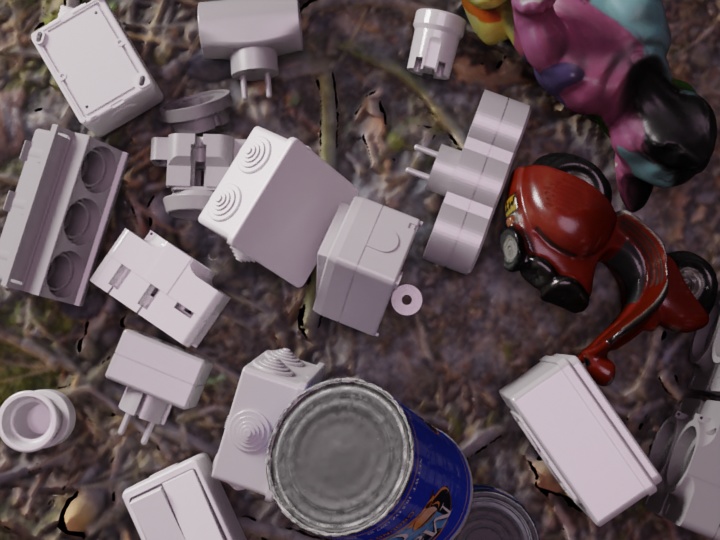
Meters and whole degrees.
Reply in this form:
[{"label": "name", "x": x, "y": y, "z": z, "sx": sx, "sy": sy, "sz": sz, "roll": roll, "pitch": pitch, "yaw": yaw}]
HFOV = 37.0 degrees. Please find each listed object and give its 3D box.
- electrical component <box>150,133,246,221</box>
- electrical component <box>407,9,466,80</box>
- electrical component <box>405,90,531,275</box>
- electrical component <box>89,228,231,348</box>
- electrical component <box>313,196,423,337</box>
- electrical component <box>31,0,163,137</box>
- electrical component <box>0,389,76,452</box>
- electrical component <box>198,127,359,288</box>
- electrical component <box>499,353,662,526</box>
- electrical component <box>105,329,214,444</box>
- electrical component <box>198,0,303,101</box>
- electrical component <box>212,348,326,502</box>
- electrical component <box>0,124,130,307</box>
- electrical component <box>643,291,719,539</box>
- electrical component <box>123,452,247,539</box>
[{"label": "electrical component", "x": -0.120, "y": -0.069, "z": 0.818, "sx": 0.078, "sy": 0.058, "sz": 0.057, "roll": 2, "pitch": 83, "yaw": 0}, {"label": "electrical component", "x": 0.058, "y": -0.175, "z": 0.835, "sx": 0.040, "sy": 0.040, "sz": 0.046, "roll": 13, "pitch": 92, "yaw": 2}, {"label": "electrical component", "x": 0.073, "y": -0.073, "z": 0.819, "sx": 0.074, "sy": 0.052, "sz": 0.138, "roll": 20, "pitch": 86, "yaw": 2}, {"label": "electrical component", "x": -0.148, "y": 0.011, "z": 0.815, "sx": 0.089, "sy": 0.050, "sz": 0.055, "roll": 34, "pitch": 86, "yaw": 3}, {"label": "electrical component", "x": 0.000, "y": 0.000, "z": 0.797, "sx": 0.061, "sy": 0.096, "sz": 0.061, "roll": 22, "pitch": 56, "yaw": 2}, {"label": "electrical component", "x": -0.202, "y": -0.159, "z": 0.824, "sx": 0.062, "sy": 0.061, "sz": 0.096, "roll": -31, "pitch": 86, "yaw": -2}, {"label": "electrical component", "x": -0.241, "y": 0.112, "z": 0.804, "sx": 0.045, "sy": 0.055, "sz": 0.045, "roll": 0, "pitch": 85, "yaw": 0}, {"label": "electrical component", "x": -0.061, "y": -0.047, "z": 0.798, "sx": 0.048, "sy": 0.100, "sz": 0.099, "roll": 28, "pitch": 85, "yaw": 40}, {"label": "electrical component", "x": 0.155, "y": 0.118, "z": 0.775, "sx": 0.056, "sy": 0.108, "sz": 0.108, "roll": -35, "pitch": 86, "yaw": 0}, {"label": "electrical component", "x": -0.157, "y": 0.092, "z": 0.809, "sx": 0.066, "sy": 0.047, "sz": 0.076, "roll": 22, "pitch": 86, "yaw": 2}, {"label": "electrical component", "x": -0.083, "y": -0.171, "z": 0.833, "sx": 0.077, "sy": 0.043, "sz": 0.079, "roll": -5, "pitch": 86, "yaw": 0}, {"label": "electrical component", "x": -0.066, "y": 0.109, "z": 0.781, "sx": 0.048, "sy": 0.100, "sz": 0.099, "roll": 18, "pitch": 96, "yaw": 5}, {"label": "electrical component", "x": -0.229, "y": -0.041, "z": 0.810, "sx": 0.063, "sy": 0.079, "sz": 0.121, "roll": 14, "pitch": 85, "yaw": 31}, {"label": "electrical component", "x": 0.270, "y": 0.098, "z": 0.776, "sx": 0.060, "sy": 0.105, "sz": 0.186, "roll": 22, "pitch": 86, "yaw": 2}, {"label": "electrical component", "x": -0.126, "y": 0.191, "z": 0.794, "sx": 0.062, "sy": 0.061, "sz": 0.096, "roll": -25, "pitch": 86, "yaw": -2}]
